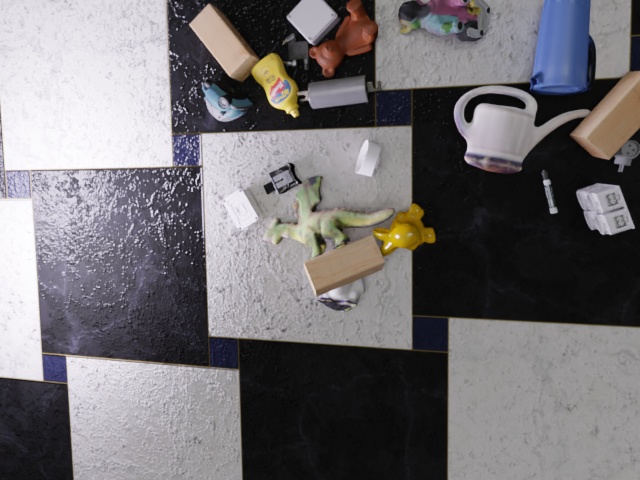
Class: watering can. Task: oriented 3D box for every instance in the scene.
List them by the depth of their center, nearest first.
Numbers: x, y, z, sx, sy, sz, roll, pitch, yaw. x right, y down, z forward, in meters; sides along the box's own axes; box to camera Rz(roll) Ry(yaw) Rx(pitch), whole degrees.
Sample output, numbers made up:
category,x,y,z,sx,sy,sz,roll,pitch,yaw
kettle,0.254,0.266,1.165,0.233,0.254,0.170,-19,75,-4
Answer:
category,x,y,z,sx,sy,sz,roll,pitch,yaw
watering can,0.522,-0.283,1.363,0.348,0.105,0.223,12,99,3

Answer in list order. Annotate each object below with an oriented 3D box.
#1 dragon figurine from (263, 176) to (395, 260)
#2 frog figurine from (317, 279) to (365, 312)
category,x,y,z,sx,sy,sz,roll,pitch,yaw
dragon figurine,0.005,-0.075,1.493,0.406,0.122,0.245,-31,74,22
frog figurine,0.066,0.125,1.525,0.137,0.120,0.163,1,60,22
